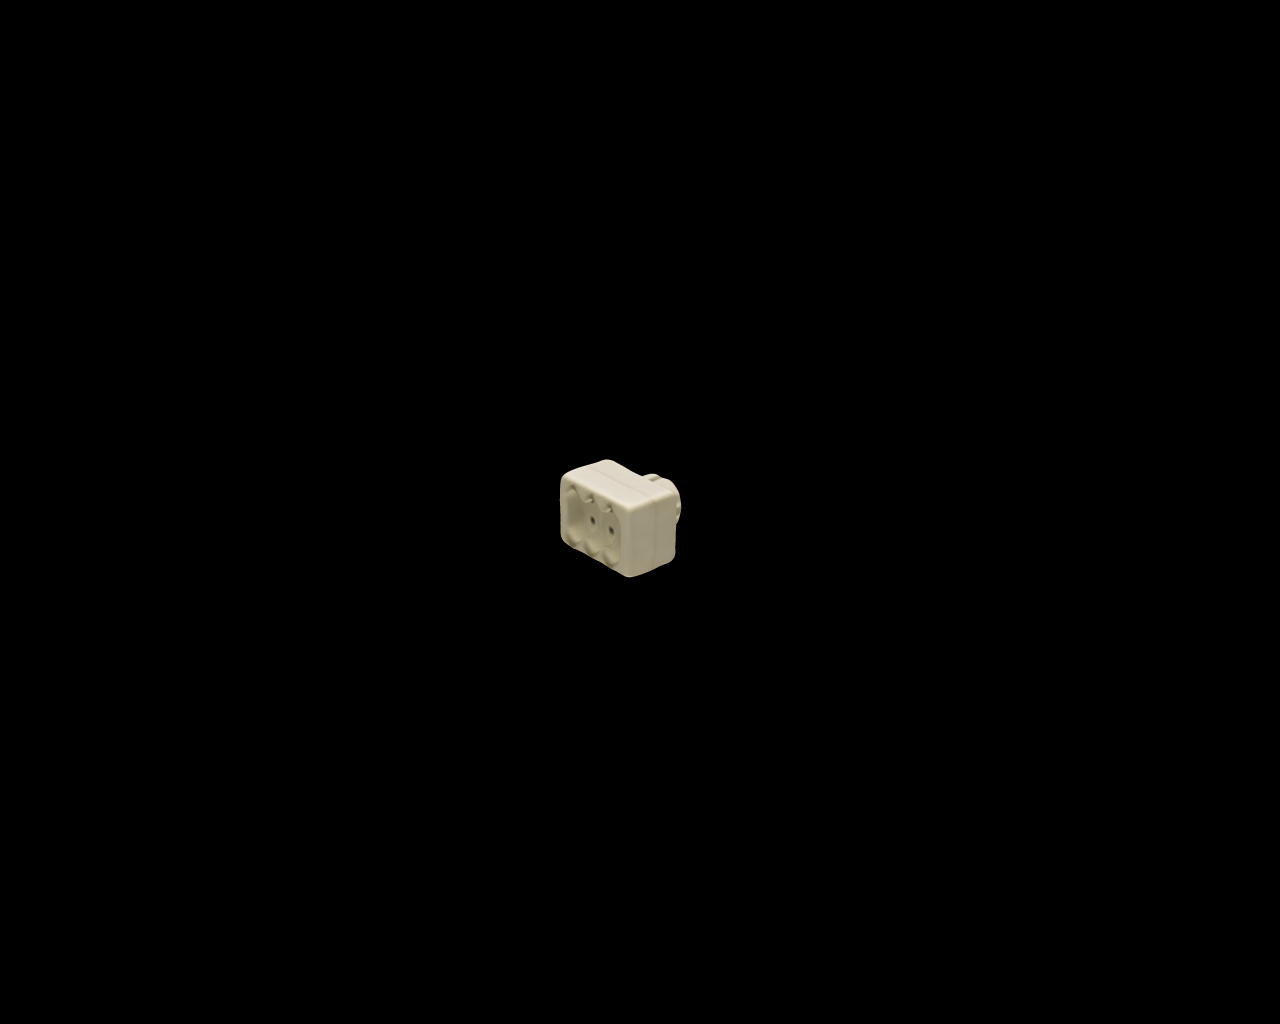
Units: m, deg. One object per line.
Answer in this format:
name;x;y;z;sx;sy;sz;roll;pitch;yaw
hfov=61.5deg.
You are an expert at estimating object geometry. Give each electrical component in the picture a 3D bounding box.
electrical component;0.001;-0.003;0.650;0.077;0.047;0.066;-21;33;-36
